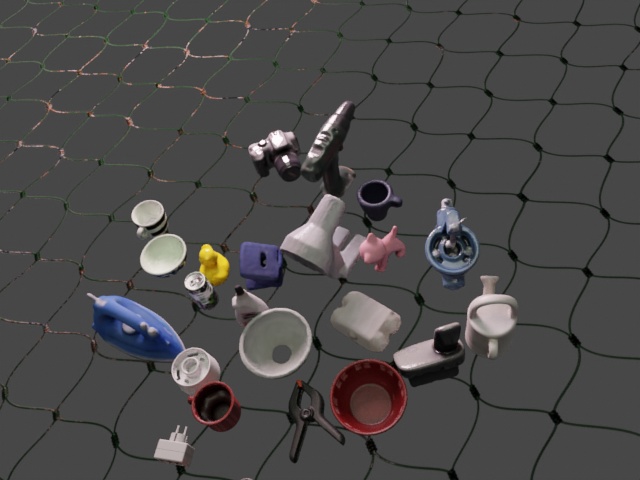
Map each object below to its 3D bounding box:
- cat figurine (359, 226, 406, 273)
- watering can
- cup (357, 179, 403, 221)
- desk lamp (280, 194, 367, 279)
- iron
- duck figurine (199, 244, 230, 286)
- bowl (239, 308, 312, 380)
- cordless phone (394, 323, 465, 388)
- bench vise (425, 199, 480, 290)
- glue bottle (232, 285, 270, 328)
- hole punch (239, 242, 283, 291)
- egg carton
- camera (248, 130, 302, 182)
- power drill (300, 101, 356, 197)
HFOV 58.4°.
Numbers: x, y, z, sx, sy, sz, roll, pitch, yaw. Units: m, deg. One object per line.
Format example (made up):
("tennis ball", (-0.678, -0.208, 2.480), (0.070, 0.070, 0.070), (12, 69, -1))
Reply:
("cat figurine", (0.143, 0.017, 1.371), (0.128, 0.118, 0.067), (-40, 58, -15))
("watering can", (0.353, 0.156, 1.188), (0.101, 0.194, 0.172), (-19, 55, -1))
("cup", (0.156, -0.089, 1.454), (0.117, 0.095, 0.092), (16, 61, 21))
("desk lamp", (0.012, 0.005, 1.346), (0.117, 0.214, 0.203), (24, 64, 25))
("iron", (-0.433, 0.201, 1.347), (0.257, 0.142, 0.119), (20, 63, 23))
("duck figurine", (-0.275, 0.059, 1.445), (0.077, 0.086, 0.104), (-20, 55, -2))
("bowl", (-0.093, 0.243, 1.292), (0.167, 0.075, 0.167), (-5, 56, 8))
("cordless phone", (0.224, 0.220, 1.177), (0.147, 0.185, 0.094), (-19, 55, -2))
("bench vise", (0.286, -0.017, 1.303), (0.121, 0.220, 0.207), (-19, 55, -1))
("glue bottle", (-0.167, 0.149, 1.309), (0.078, 0.173, 0.037), (-13, 55, 3))
("hole punch", (-0.143, 0.058, 1.416), (0.101, 0.091, 0.108), (-8, 55, 6))
("egg carton", (0.102, 0.185, 1.295), (0.150, 0.069, 0.107), (27, 66, 26))
("camera", (-0.116, -0.229, 1.598), (0.143, 0.101, 0.136), (-22, 55, -4))
("power drill", (0.035, -0.219, 1.495), (0.075, 0.209, 0.230), (22, 63, 24))
